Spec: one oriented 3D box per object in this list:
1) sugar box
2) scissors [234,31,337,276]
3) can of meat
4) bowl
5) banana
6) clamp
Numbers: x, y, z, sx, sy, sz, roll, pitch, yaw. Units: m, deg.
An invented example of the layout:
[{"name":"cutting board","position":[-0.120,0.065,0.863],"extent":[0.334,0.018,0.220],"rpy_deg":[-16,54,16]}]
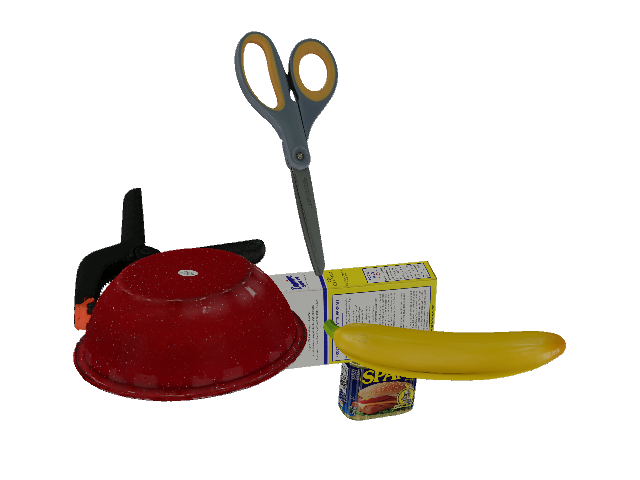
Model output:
[{"name":"sugar box","position":[0.026,0.075,1.073],"extent":[0.176,0.093,0.048],"rpy_deg":[-3,28,-6]},{"name":"scissors","position":[-0.005,-0.080,0.864],"extent":[0.096,0.202,0.016],"rpy_deg":[-24,-1,-26]},{"name":"can of meat","position":[0.074,0.177,1.360],"extent":[0.102,0.084,0.057],"rpy_deg":[-5,25,-20]},{"name":"bowl","position":[-0.090,0.047,0.730],"extent":[0.162,0.055,0.162],"rpy_deg":[-2,21,1]},{"name":"banana","position":[0.096,0.084,0.846],"extent":[0.198,0.037,0.069],"rpy_deg":[5,28,8]},{"name":"clamp","position":[-0.176,0.018,1.033],"extent":[0.165,0.036,0.209],"rpy_deg":[26,37,23]}]
